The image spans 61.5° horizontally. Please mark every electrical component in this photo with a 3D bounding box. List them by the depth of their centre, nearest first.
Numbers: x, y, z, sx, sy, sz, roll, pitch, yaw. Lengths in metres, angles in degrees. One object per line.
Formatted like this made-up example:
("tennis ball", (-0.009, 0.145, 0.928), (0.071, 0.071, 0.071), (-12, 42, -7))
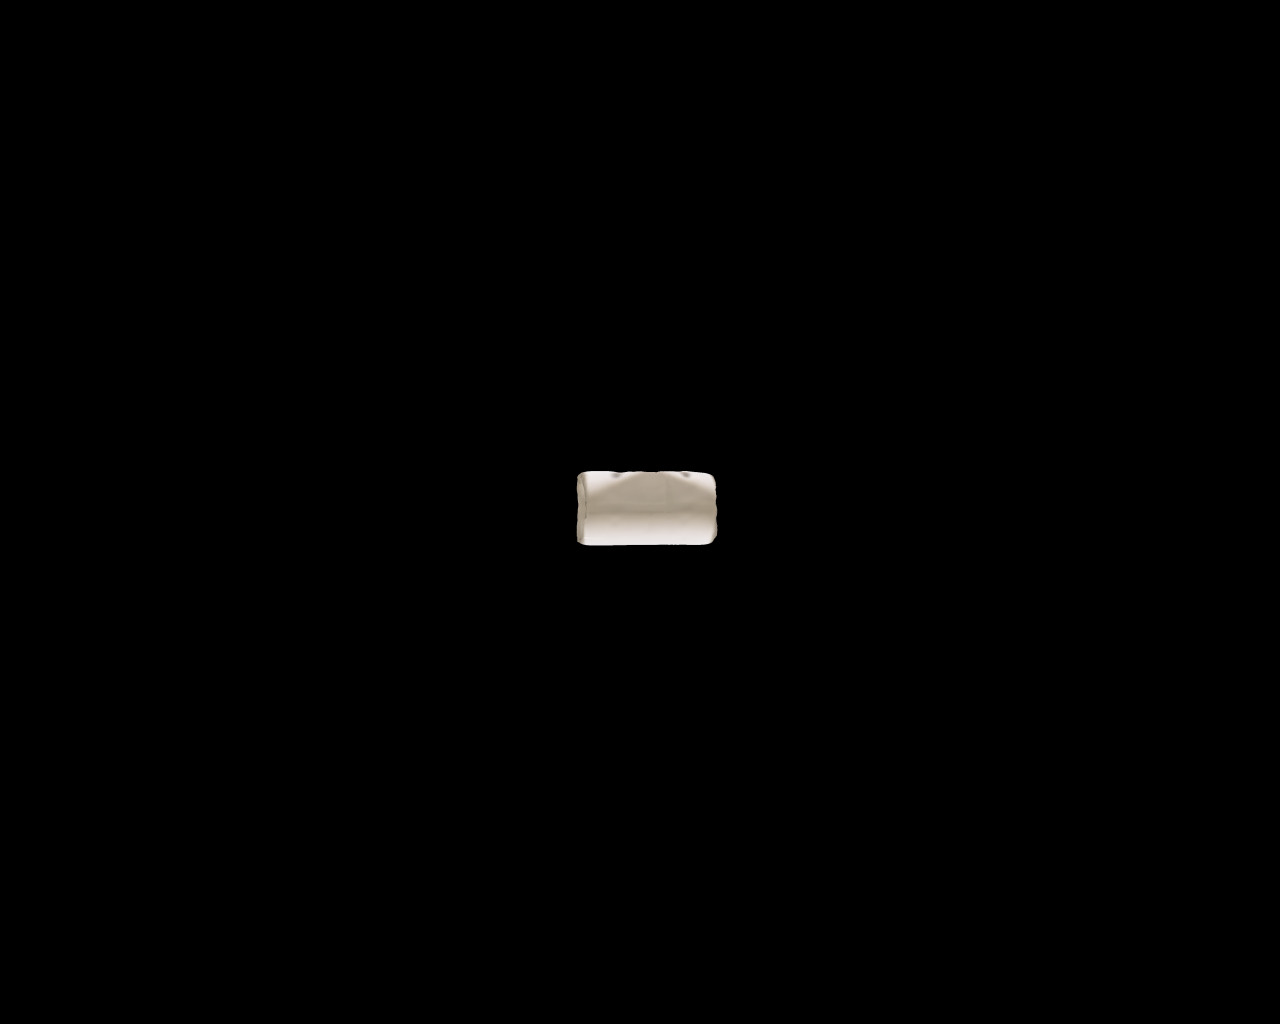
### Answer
("electrical component", (0.001, -0.003, 0.650), (0.077, 0.044, 0.079), (0, 0, -9))
